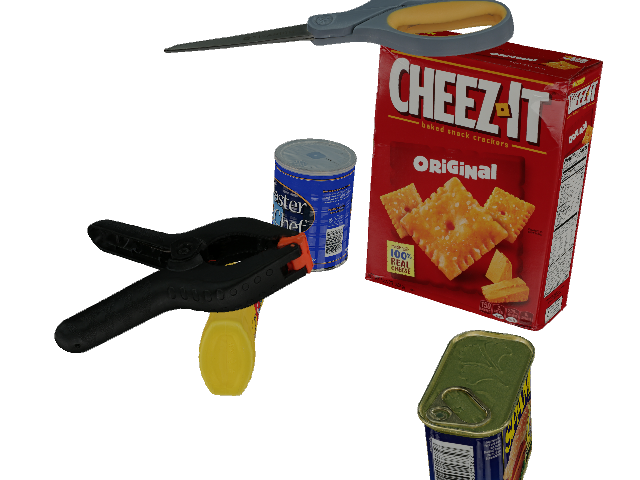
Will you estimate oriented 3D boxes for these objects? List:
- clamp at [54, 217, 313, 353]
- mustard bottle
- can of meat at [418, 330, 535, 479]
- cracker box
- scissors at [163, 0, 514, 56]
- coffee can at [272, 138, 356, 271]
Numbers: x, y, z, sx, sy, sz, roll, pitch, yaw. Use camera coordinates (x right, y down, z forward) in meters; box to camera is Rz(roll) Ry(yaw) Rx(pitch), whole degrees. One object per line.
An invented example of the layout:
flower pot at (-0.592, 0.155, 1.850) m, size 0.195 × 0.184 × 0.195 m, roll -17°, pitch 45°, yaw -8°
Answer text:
clamp at (-0.093, 0.026, 0.706) m, size 0.172 × 0.120 × 0.039 m, roll -4°, pitch -44°, yaw 18°
mustard bottle at (-0.094, 0.079, 1.173) m, size 0.058 × 0.096 × 0.191 m, roll 1°, pitch 28°, yaw 1°
can of meat at (0.103, 0.122, 0.685) m, size 0.057 × 0.084 × 0.102 m, roll 6°, pitch 32°, yaw 22°
cracker box at (0.124, -0.050, 0.862) m, size 0.164 × 0.214 × 0.072 m, roll 18°, pitch 29°, yaw 29°
scissors at (0.015, -0.135, 0.632) m, size 0.202 × 0.016 × 0.096 m, roll 4°, pitch 43°, yaw 19°
coffee can at (-0.010, -0.046, 1.355) m, size 0.103 × 0.140 × 0.103 m, roll 3°, pitch 28°, yaw -2°
